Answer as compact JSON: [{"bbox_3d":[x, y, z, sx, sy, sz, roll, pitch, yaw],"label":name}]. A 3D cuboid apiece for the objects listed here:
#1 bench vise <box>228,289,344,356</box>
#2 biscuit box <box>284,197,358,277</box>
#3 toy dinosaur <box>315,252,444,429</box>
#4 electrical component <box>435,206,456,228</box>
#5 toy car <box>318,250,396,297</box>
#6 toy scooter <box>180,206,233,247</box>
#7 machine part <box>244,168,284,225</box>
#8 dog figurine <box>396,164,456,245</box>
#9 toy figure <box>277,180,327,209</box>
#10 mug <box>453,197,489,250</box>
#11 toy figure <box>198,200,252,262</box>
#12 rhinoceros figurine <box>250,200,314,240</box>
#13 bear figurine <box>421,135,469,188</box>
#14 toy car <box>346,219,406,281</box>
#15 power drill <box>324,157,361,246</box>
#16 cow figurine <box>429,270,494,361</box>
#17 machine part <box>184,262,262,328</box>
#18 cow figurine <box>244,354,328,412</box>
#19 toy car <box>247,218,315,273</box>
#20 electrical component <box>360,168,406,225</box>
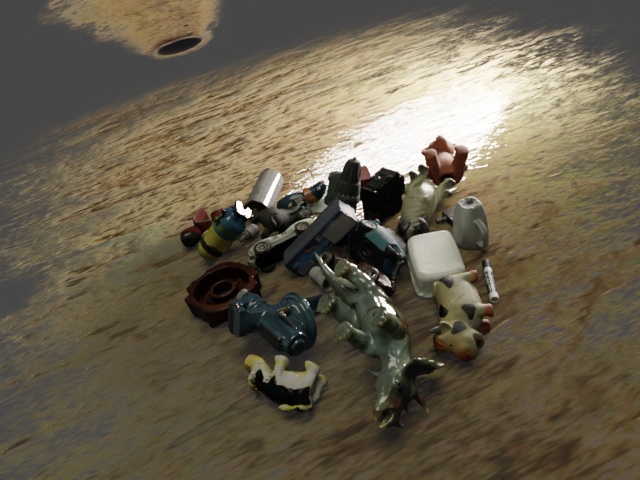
[{"bbox_3d":[-0.063,0.153,1.116,0.240,0.128,0.224,-13,18,-36],"label":"bench vise"},{"bbox_3d":[-0.003,-0.004,1.254,0.202,0.059,0.063,-44,30,23],"label":"biscuit box"},{"bbox_3d":[0.104,0.157,1.014,0.131,0.192,0.405,-41,30,12],"label":"toy dinosaur"},{"bbox_3d":[0.334,-0.054,1.319,0.094,0.021,0.063,-22,38,-9],"label":"electrical component"},{"bbox_3d":[0.083,0.069,1.178,0.202,0.089,0.053,19,76,45],"label":"toy car"},{"bbox_3d":[-0.299,-0.051,1.496,0.184,0.075,0.135,-16,35,6],"label":"toy scooter"},{"bbox_3d":[-0.160,-0.130,1.543,0.079,0.079,0.243,-2,38,17],"label":"machine part"},{"bbox_3d":[0.236,-0.069,1.331,0.121,0.172,0.190,26,80,13],"label":"dog figurine"},{"bbox_3d":[-0.045,-0.116,1.479,0.154,0.057,0.064,-22,49,18],"label":"toy figure"},{"bbox_3d":[0.345,-0.036,1.222,0.081,0.107,0.110,-18,35,-2],"label":"mug"},{"bbox_3d":[-0.248,-0.020,1.370,0.180,0.082,0.089,-42,5,31],"label":"toy figure"},{"bbox_3d":[-0.092,-0.057,1.385,0.073,0.112,0.190,55,29,16],"label":"rhinoceros figurine"},{"bbox_3d":[0.338,-0.236,1.471,0.120,0.131,0.196,-4,44,10],"label":"bear figurine"},{"bbox_3d":[0.143,0.016,1.233,0.103,0.109,0.162,-20,44,-40],"label":"toy car"},{"bbox_3d":[0.061,-0.114,1.350,0.086,0.231,0.207,6,20,-10],"label":"power drill"},{"bbox_3d":[0.263,0.147,1.033,0.127,0.085,0.195,-6,40,2],"label":"cow figurine"},{"bbox_3d":[-0.223,0.124,1.255,0.179,0.055,0.179,-10,36,7],"label":"machine part"},{"bbox_3d":[-0.079,0.271,1.009,0.168,0.068,0.098,4,46,25],"label":"cow figurine"},{"bbox_3d":[-0.090,0.014,1.336,0.202,0.073,0.056,-28,42,-17],"label":"toy car"},{"bbox_3d":[0.166,-0.117,1.383,0.058,0.114,0.134,25,54,38],"label":"electrical component"}]
